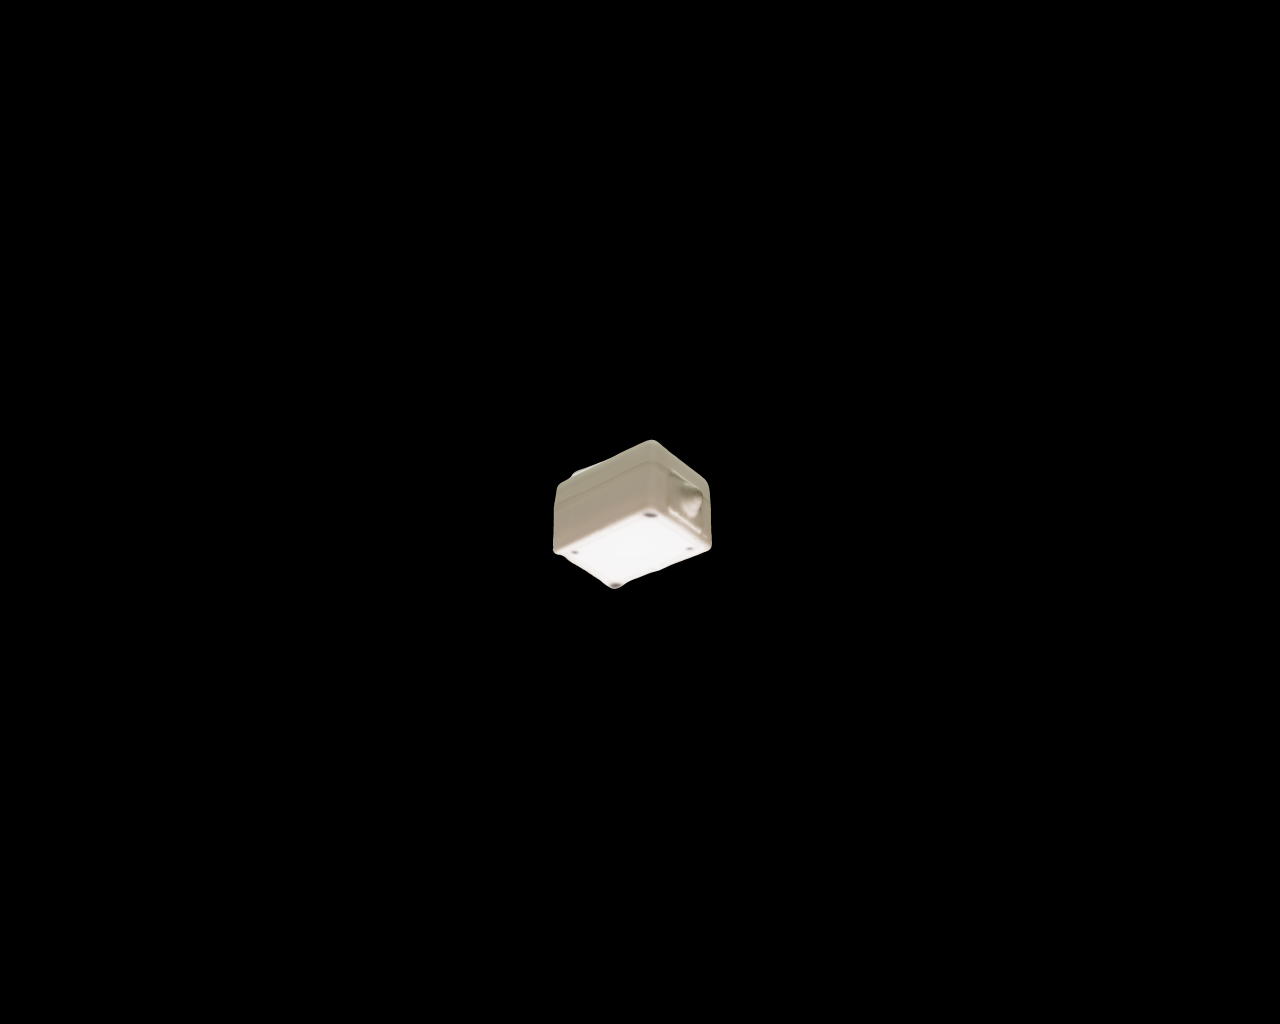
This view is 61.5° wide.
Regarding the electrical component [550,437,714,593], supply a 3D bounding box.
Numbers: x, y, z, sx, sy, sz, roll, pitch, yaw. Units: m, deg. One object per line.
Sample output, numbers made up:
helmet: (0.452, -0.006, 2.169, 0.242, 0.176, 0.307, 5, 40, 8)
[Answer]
electrical component: (0.001, -0.003, 0.650, 0.096, 0.061, 0.061, -24, -41, 31)
